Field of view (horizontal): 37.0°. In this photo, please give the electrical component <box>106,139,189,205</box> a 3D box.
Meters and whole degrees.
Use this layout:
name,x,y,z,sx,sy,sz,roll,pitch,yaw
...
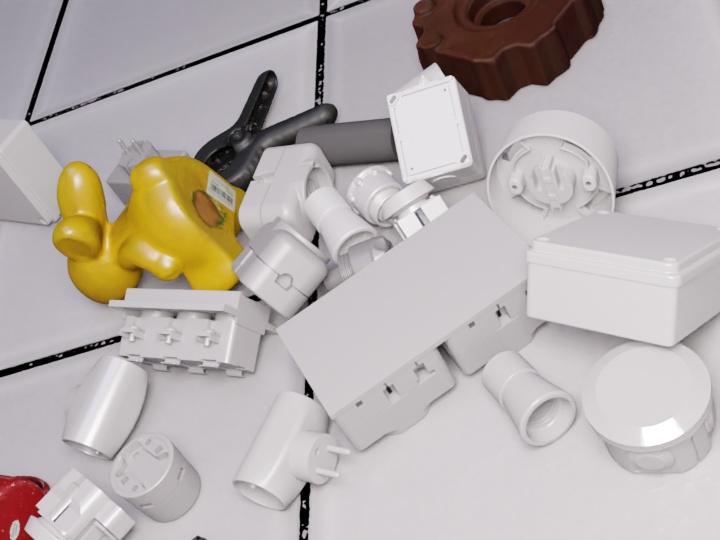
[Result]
name,x,y,z,sx,sy,sz,roll,pitch,yaw
electrical component,-0.216,-0.105,1.082,0.083,0.075,0.047,5,54,34

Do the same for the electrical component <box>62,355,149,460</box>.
name,x,y,z,sx,sy,sz,roll,pitch,yaw
electrical component,-0.224,0.115,0.908,0.079,0.043,0.077,-4,57,45

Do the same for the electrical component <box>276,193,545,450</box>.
name,x,y,z,sx,sy,sz,roll,pitch,yaw
electrical component,0.045,0.039,0.810,0.186,0.060,0.105,-35,43,-3

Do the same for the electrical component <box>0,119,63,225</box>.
name,x,y,z,sx,sy,sz,roll,pitch,yaw
electrical component,-0.377,-0.106,1.154,0.109,0.108,0.056,7,53,35

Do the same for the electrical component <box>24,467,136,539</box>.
name,x,y,z,sx,sy,sz,roll,pitch,yaw
electrical component,-0.218,0.194,0.824,0.078,0.058,0.057,23,63,41

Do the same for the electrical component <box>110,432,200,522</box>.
name,x,y,z,sx,sy,sz,roll,pitch,yaw
electrical component,-0.155,0.160,0.825,0.055,0.047,0.055,-17,45,17

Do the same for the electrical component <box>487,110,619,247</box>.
name,x,y,z,sx,sy,sz,roll,pitch,yaw
electrical component,0.150,-0.070,0.827,0.099,0.099,0.064,-2,45,29

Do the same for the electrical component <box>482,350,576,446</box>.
name,x,y,z,sx,sy,sz,roll,pitch,yaw
electrical component,0.113,0.085,0.744,0.044,0.044,0.065,-36,38,-4

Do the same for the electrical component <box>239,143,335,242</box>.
name,x,y,z,sx,sy,sz,roll,pitch,yaw
electrical component,-0.062,-0.067,0.974,0.059,0.053,0.095,-3,50,28

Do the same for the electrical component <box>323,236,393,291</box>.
name,x,y,z,sx,sy,sz,roll,pitch,yaw
electrical component,0.000,0.000,0.885,0.062,0.043,0.043,-20,44,15

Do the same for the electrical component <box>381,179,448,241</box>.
name,x,y,z,sx,sy,sz,roll,pitch,yaw
electrical component,0.049,-0.040,0.875,0.066,0.055,0.048,-32,-2,-6

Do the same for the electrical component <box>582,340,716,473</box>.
name,x,y,z,sx,sy,sz,roll,pitch,yaw
electrical component,0.187,0.088,0.689,0.080,0.051,0.080,-16,45,17

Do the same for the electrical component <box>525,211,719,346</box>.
name,x,y,z,sx,sy,sz,roll,pitch,yaw
electrical component,0.185,0.003,0.731,0.109,0.056,0.109,12,21,37

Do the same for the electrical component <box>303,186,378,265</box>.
name,x,y,z,sx,sy,sz,roll,pitch,yaw
electrical component,-0.020,-0.040,0.919,0.044,0.044,0.065,-35,57,-3

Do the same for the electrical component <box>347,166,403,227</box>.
name,x,y,z,sx,sy,sz,roll,pitch,yaw
electrical component,0.022,-0.057,0.925,0.048,0.048,0.062,-38,50,-6

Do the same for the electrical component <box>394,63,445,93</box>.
name,x,y,z,sx,sy,sz,roll,pitch,yaw
electrical component,0.063,-0.153,0.982,0.047,0.055,0.055,-31,43,7

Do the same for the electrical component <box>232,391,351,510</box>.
name,x,y,z,sx,sy,sz,roll,pitch,yaw
electrical component,-0.043,0.135,0.786,0.079,0.043,0.077,6,55,34

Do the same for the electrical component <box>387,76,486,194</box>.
name,x,y,z,sx,sy,sz,roll,pitch,yaw
electrical component,0.066,-0.119,0.922,0.062,0.061,0.096,-15,76,18

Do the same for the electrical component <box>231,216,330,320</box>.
name,x,y,z,sx,sy,sz,roll,pitch,yaw
electrical component,-0.065,-0.004,0.890,0.059,0.054,0.095,-50,16,-1

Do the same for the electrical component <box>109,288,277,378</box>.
name,x,y,z,sx,sy,sz,roll,pitch,yaw
electrical component,-0.142,0.052,0.903,0.121,0.079,0.063,1,74,31
